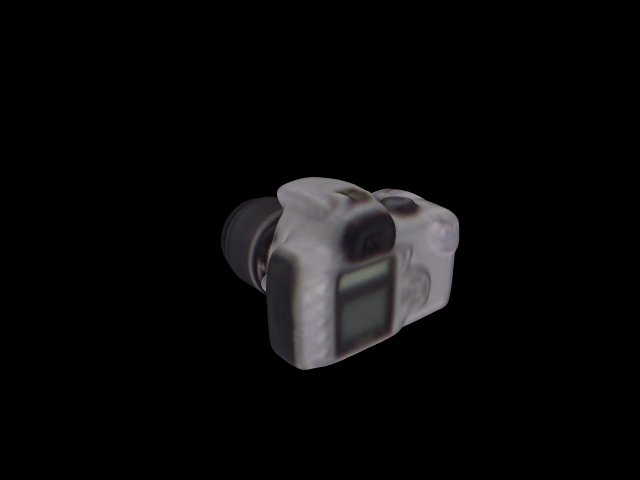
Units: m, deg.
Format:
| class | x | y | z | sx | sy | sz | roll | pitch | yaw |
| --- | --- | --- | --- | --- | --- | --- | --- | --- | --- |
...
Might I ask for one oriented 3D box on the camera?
| class | x | y | z | sx | sy | sz | roll | pitch | yaw |
| --- | --- | --- | --- | --- | --- | --- | --- | --- | --- |
| camera | 0.004 | 0.001 | 0.400 | 0.143 | 0.101 | 0.136 | -17 | 27 | -37 |
